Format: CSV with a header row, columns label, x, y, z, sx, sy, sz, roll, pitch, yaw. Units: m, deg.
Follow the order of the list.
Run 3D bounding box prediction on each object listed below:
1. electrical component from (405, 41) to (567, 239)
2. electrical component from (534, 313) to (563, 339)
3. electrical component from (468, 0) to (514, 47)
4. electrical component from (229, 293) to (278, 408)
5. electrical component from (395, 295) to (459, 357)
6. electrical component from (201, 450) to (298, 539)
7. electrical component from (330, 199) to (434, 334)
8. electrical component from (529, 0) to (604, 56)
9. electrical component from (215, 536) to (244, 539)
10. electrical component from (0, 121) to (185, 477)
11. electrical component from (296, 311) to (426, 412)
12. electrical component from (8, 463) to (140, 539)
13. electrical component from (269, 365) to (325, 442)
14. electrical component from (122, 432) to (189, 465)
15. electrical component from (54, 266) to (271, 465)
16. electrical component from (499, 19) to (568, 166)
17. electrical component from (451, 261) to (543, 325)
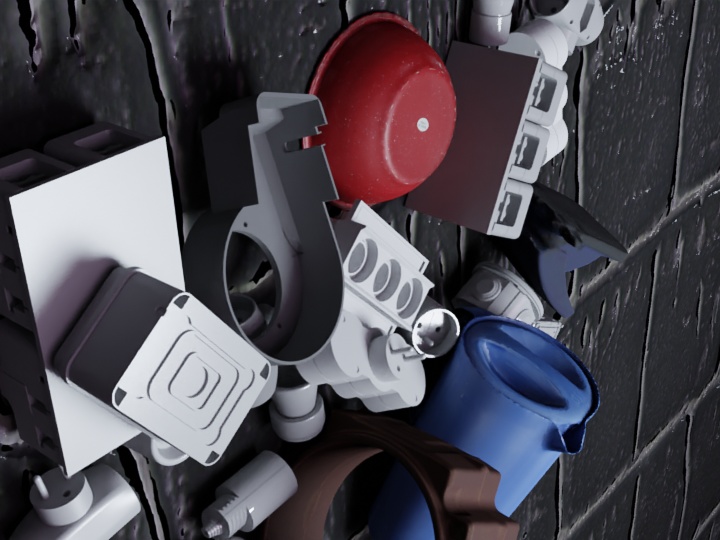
label,x,y,z,sx,sy,sz,roll,pitch,yaw
electrical component,0.110,-0.111,0.929,0.062,0.089,0.150,7,102,-53
electrical component,0.155,0.084,1.114,0.062,0.061,0.096,6,110,-53
electrical component,0.113,-0.225,0.920,0.044,0.044,0.065,-28,133,-42
electrical component,-0.079,0.051,0.804,0.079,0.043,0.077,-39,134,-35
electrical component,0.050,0.042,0.940,0.043,0.081,0.043,-6,109,-20
electrical component,-0.093,0.184,0.852,0.081,0.043,0.043,-36,133,-37
electrical component,0.000,0.000,0.864,0.121,0.063,0.078,38,76,-53
electrical component,0.189,-0.228,1.013,0.077,0.043,0.079,18,92,-54
electrical component,-0.115,0.237,0.848,0.055,0.045,0.045,-5,111,-52
electrical component,-0.168,0.015,0.657,0.105,0.060,0.186,-31,130,-41
electrical component,0.016,0.071,0.852,0.138,0.074,0.052,32,52,-49
electrical component,-0.193,0.156,0.708,0.077,0.044,0.079,-41,135,-33
electrical component,-0.052,0.104,0.864,0.045,0.045,0.055,-36,133,-37
electrical component,-0.140,0.104,0.748,0.055,0.047,0.055,-27,127,-43
electrical component,-0.116,0.058,0.642,0.078,0.057,0.113,-59,143,-14
electrical component,0.151,-0.154,0.992,0.074,0.052,0.138,-37,134,-36
electrical component,0.132,0.034,1.040,0.051,0.080,0.080,-48,140,-18
